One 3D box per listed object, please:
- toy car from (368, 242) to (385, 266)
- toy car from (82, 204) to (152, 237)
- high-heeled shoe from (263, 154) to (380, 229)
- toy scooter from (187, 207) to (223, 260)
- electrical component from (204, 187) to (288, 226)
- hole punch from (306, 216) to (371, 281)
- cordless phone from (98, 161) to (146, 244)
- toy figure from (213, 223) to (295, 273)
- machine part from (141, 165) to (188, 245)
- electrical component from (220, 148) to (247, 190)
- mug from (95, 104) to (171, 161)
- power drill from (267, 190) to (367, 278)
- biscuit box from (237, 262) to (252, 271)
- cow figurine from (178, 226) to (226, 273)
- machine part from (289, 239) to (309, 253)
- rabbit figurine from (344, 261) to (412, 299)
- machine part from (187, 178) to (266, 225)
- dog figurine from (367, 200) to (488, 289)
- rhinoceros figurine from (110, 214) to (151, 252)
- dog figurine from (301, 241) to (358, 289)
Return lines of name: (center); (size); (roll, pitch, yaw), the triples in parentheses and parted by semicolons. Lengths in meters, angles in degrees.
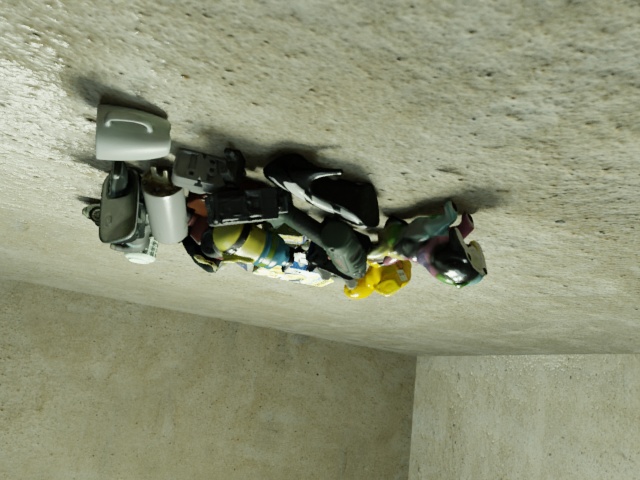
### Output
toy car: (0.178, 0.017, 1.185); (0.202, 0.053, 0.089); (-20, 154, 31)
toy car: (-0.468, -0.049, 1.295); (0.202, 0.056, 0.073); (12, 169, -11)
high-heeled shoe: (0.010, -0.075, 0.955); (0.145, 0.086, 0.248); (1, 157, 27)
toy scooter: (-0.233, -0.021, 1.192); (0.184, 0.075, 0.135); (39, -168, 24)
electrical component: (-0.126, -0.058, 0.934); (0.134, 0.058, 0.115); (-7, -176, -19)
hole punch: (0.034, 0.015, 1.175); (0.116, 0.142, 0.092); (26, -176, -16)
cordless phone: (-0.372, -0.074, 1.004); (0.089, 0.146, 0.184); (4, 167, -17)
toy figure: (-0.133, 0.007, 1.092); (0.180, 0.089, 0.082); (19, -160, -25)
machine part: (-0.302, -0.064, 1.058); (0.079, 0.079, 0.243); (9, 146, -4)
electrical component: (-0.145, -0.116, 0.911); (0.021, 0.063, 0.094); (5, 164, 9)
mug: (-0.277, -0.163, 0.804); (0.107, 0.081, 0.109); (2, 161, -22)
power drill: (-0.002, -0.003, 1.048); (0.207, 0.086, 0.232); (38, 173, 14)
biscuit box: (-0.191, 0.018, 1.353); (0.063, 0.059, 0.202); (38, 163, 6)
cow figurine: (-0.289, 0.009, 1.246); (0.167, 0.068, 0.098); (39, -158, 2)
machine part: (-0.076, -0.004, 1.303); (0.084, 0.039, 0.138); (-6, 158, 25)
rabbit figurine: (0.139, 0.090, 1.366); (0.173, 0.122, 0.162); (-34, 174, 28)
machine part: (-0.176, -0.076, 1.072); (0.179, 0.056, 0.179); (7, 165, 2)
dog figurine: (0.198, 0.025, 1.054); (0.219, 0.191, 0.108); (-26, 152, 36)
rhinoceros figurine: (-0.403, -0.036, 1.190); (0.112, 0.073, 0.190); (19, 137, -17)
dog figurine: (0.013, 0.043, 1.326); (0.172, 0.121, 0.191); (38, 169, -15)
